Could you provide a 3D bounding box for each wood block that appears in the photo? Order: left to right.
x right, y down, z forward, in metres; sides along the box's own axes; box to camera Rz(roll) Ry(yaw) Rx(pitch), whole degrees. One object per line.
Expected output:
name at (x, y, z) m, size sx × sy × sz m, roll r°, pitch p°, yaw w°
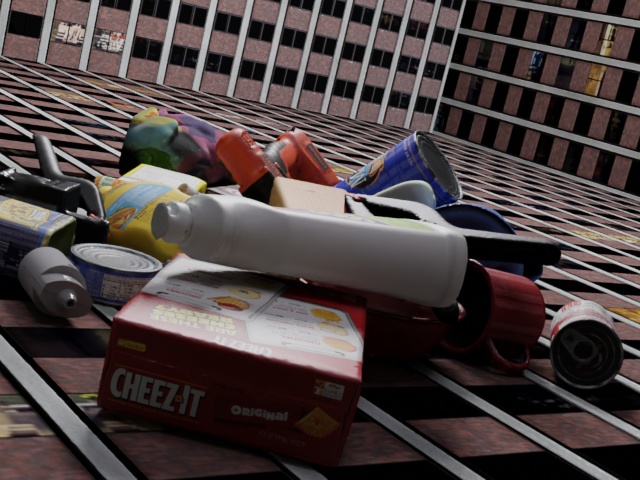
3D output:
wood block at (-0.007, 0.001, 1.155) m, size 0.090 × 0.090 × 0.206 m, roll 11°, pitch 13°, yaw -9°

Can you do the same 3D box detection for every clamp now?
clamp at (-0.276, -0.050, 1.103) m, size 0.172 × 0.120 × 0.039 m, roll 21°, pitch -28°, yaw 21°
clamp at (0.108, 0.002, 1.001) m, size 0.164 × 0.036 × 0.210 m, roll -19°, pitch 36°, yaw -34°

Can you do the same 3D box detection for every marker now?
marker at (-0.127, -0.034, 1.274) m, size 0.020 × 0.020 × 0.121 m, roll 23°, pitch -9°, yaw 40°

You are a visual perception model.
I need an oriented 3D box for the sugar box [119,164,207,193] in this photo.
sugar box at (-0.202, -0.052, 1.324) m, size 0.093 × 0.048 × 0.176 m, roll 15°, pitch 14°, yaw 0°

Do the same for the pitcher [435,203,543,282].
pitcher at (0.155, 0.018, 1.212) m, size 0.149 × 0.145 × 0.242 m, roll 45°, pitch 11°, yaw 4°

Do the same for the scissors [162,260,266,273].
scissors at (-0.120, 0.036, 1.012) m, size 0.202 × 0.016 × 0.096 m, roll 0°, pitch -26°, yaw 41°

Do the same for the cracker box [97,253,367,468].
cracker box at (-0.053, 0.079, 0.775) m, size 0.164 × 0.072 × 0.213 m, roll 14°, pitch 12°, yaw 1°

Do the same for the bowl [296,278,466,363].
bowl at (0.049, 0.070, 0.977) m, size 0.162 × 0.055 × 0.162 m, roll 13°, pitch 11°, yaw -3°

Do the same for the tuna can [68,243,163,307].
tuna can at (-0.184, 0.031, 0.952) m, size 0.086 × 0.034 × 0.086 m, roll 13°, pitch 11°, yaw -3°

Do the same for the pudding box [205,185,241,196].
pudding box at (-0.086, -0.038, 1.404) m, size 0.114 × 0.039 × 0.089 m, roll 18°, pitch 12°, yaw 21°

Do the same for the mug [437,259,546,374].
mug at (0.168, 0.079, 1.031) m, size 0.081 × 0.093 × 0.117 m, roll 12°, pitch 41°, yaw -35°

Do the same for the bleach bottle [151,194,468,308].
bleach bottle at (-0.010, 0.003, 0.837) m, size 0.250 × 0.068 × 0.103 m, roll 9°, pitch 4°, yaw -34°

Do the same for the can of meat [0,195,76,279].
can of meat at (-0.272, -0.002, 0.953) m, size 0.084 × 0.057 × 0.102 m, roll 16°, pitch 12°, yaw 0°

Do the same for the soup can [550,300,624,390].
soup can at (0.260, 0.101, 1.050) m, size 0.068 × 0.068 × 0.102 m, roll 15°, pitch 11°, yaw 9°

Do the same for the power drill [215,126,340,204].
power drill at (-0.036, -0.069, 1.352) m, size 0.184 × 0.057 × 0.187 m, roll 54°, pitch 21°, yaw 2°

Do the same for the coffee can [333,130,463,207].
coffee can at (0.093, -0.058, 1.342) m, size 0.102 × 0.140 × 0.103 m, roll 45°, pitch 25°, yaw -28°

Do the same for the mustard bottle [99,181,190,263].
mustard bottle at (-0.174, -0.018, 1.106) m, size 0.192 × 0.058 × 0.096 m, roll 19°, pitch 48°, yaw 33°
